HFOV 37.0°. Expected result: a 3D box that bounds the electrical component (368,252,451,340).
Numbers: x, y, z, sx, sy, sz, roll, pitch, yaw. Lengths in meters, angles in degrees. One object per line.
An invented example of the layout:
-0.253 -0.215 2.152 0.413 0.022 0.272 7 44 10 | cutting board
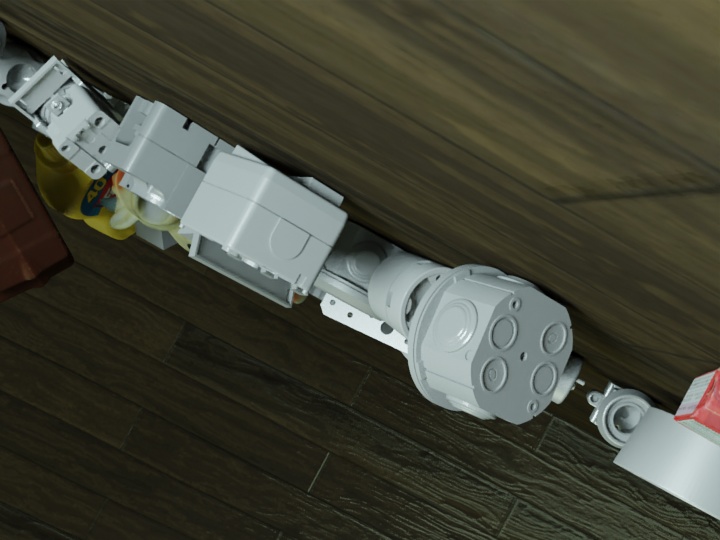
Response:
0.038 0.018 0.718 0.055 0.055 0.047 31 180 -35 | electrical component

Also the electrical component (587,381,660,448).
0.216 0.119 0.871 0.066 0.048 0.055 28 -176 8 | electrical component

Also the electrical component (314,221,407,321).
0.000 0.000 0.771 0.080 0.051 0.080 28 177 2 | electrical component

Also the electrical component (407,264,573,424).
0.069 0.040 0.570 0.080 0.080 0.051 31 171 -38 | electrical component

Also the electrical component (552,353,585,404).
0.138 0.073 0.847 0.078 0.040 0.040 28 177 6 | electrical component

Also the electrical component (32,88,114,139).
-0.212 -0.114 0.803 0.055 0.047 0.055 28 177 2 | electrical component

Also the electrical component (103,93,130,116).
-0.157 -0.089 0.783 0.081 0.042 0.064 29 178 6 | electrical component

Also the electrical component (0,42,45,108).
-0.250 -0.140 0.761 0.043 0.043 0.062 31 178 -41 | electrical component

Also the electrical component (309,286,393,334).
0.007 0.014 0.901 0.050 0.055 0.089 25 176 41 | electrical component

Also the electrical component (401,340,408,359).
0.072 0.057 0.930 0.044 0.065 0.044 41 -172 -7 | electrical component

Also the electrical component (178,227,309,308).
-0.069 -0.027 0.805 0.063 0.078 0.121 0 161 32 | electrical component

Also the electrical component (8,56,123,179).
-0.184 -0.097 0.709 0.064 0.042 0.081 46 -178 36 | electrical component

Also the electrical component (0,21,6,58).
-0.259 -0.152 0.681 0.065 0.044 0.044 23 176 12 | electrical component

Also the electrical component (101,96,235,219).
-0.114 -0.064 0.695 0.089 0.055 0.050 30 176 -34 | electrical component

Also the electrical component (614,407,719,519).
0.242 0.135 0.760 0.108 0.060 0.108 28 177 2 | electrical component

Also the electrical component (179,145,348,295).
-0.059 -0.034 0.646 0.062 0.061 0.096 30 177 -31 | electrical component
